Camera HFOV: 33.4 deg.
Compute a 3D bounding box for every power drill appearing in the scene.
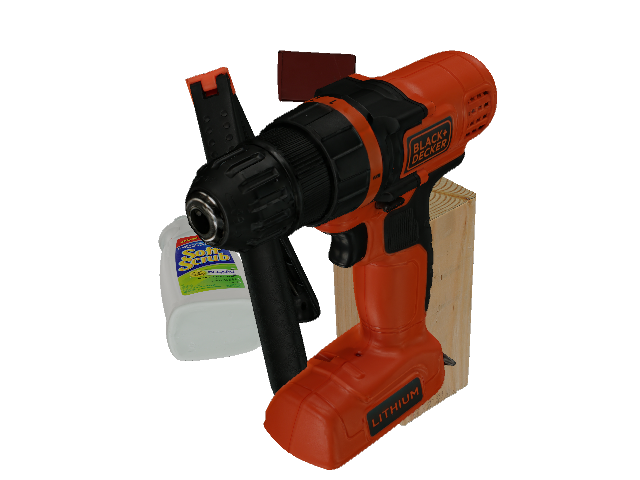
[{"bbox_3d":[0.012,0.016,0.507,0.057,0.188,0.184,29,41,34],"label":"power drill"}]

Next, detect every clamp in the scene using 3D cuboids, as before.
[{"bbox_3d":[-0.040,-0.010,0.710,0.036,0.210,0.164,-17,7,5],"label":"clamp"}]

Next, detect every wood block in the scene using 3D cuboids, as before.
[{"bbox_3d":[0.073,0.046,0.942,0.090,0.206,0.091,-26,40,-31],"label":"wood block"}]

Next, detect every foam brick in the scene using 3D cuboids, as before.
[{"bbox_3d":[-0.005,-0.168,1.100,0.078,0.051,0.053,2,11,-5],"label":"foam brick"}]

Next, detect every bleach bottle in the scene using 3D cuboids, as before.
[{"bbox_3d":[-0.134,0.036,1.149,0.102,0.068,0.251,-5,26,-16],"label":"bleach bottle"}]
